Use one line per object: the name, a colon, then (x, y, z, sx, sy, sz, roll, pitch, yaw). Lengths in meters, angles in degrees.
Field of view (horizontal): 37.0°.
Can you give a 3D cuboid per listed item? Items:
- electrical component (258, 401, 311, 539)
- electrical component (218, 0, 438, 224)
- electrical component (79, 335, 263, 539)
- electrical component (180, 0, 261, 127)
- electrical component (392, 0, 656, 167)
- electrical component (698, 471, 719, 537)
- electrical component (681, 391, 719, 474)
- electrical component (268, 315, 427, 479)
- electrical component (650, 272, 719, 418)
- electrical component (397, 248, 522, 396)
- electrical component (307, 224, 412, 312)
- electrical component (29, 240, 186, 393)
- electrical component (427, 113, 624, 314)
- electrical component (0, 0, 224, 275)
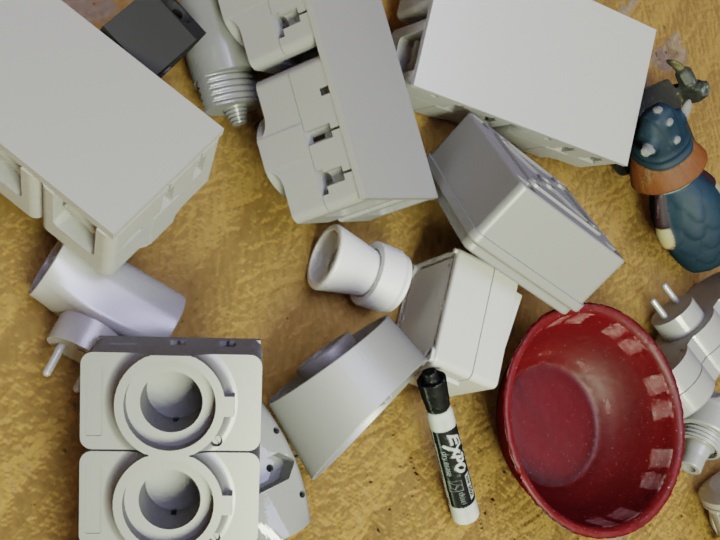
electrical component: (-0.078, 0.127, 0.625, 0.079, 0.043, 0.077, -22, 90, -30)
electrical component: (-0.023, -0.125, 0.680, 0.105, 0.060, 0.186, -8, 81, -63)
electrical component: (-0.098, 0.113, 0.563, 0.089, 0.061, 0.150, 1, 95, -5)
electrical component: (-0.087, -0.131, 0.681, 0.043, 0.043, 0.081, -14, 85, -32)
electrical component: (0.114, -0.150, 0.778, 0.186, 0.060, 0.105, 16, 84, -26)
electrical component: (0.303, 0.178, 0.813, 0.080, 0.080, 0.051, -24, 96, -32)
electrical component: (0.263, 0.126, 0.823, 0.043, 0.043, 0.062, 40, 63, -16)
electrical component: (-0.005, 0.075, 0.650, 0.099, 0.099, 0.064, -37, 92, -31)
electrical component: (0.251, 0.044, 0.830, 0.073, 0.052, 0.138, 51, 59, -10)
electrical component: (0.062, 0.044, 0.715, 0.061, 0.062, 0.096, 24, 67, -23)
electrical component: (0.000, 0.000, 0.699, 0.055, 0.045, 0.045, 21, 69, -25)
electrical component: (-0.150, 0.030, 0.606, 0.077, 0.043, 0.079, 33, 64, -20)
electrical component: (0.107, -0.038, 0.724, 0.109, 0.056, 0.108, 32, 20, -31)
electrical component: (-0.163, -0.080, 0.587, 0.150, 0.061, 0.089, 38, 61, 4)
